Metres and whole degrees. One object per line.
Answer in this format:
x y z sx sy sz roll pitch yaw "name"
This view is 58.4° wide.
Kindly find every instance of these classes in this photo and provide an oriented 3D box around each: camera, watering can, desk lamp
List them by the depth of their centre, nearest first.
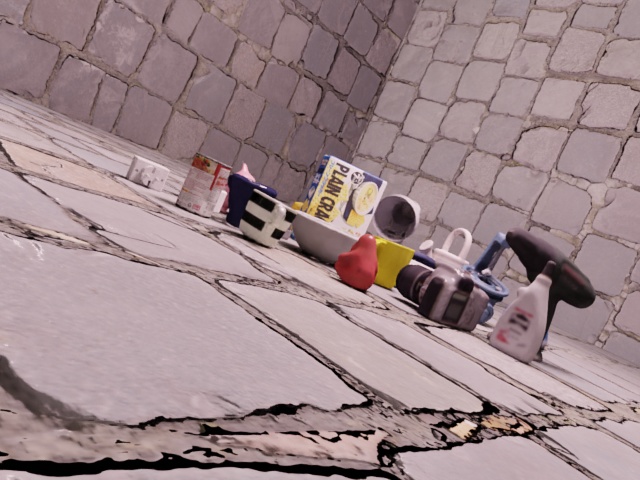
0.218 0.089 1.048 0.144 0.101 0.136 20 5 -41 "camera"
0.341 0.057 1.530 0.174 0.194 0.100 20 5 -45 "watering can"
0.203 -0.016 1.561 0.117 0.213 0.204 25 4 18 "desk lamp"

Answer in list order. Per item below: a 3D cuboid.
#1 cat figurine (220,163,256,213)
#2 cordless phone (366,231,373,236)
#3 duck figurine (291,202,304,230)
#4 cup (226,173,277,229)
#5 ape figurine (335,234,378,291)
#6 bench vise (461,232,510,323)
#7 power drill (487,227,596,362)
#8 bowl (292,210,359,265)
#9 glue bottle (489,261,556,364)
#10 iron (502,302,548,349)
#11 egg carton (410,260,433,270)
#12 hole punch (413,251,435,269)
-0.177 -0.109 1.257 0.067 0.118 0.127 23 4 -10 "cat figurine"
0.084 -0.052 1.540 0.147 0.185 0.094 26 4 27 "cordless phone"
-0.065 -0.054 1.423 0.105 0.086 0.077 21 4 -31 "duck figurine"
-0.148 -0.071 1.083 0.117 0.095 0.092 26 5 37 "cup"
0.069 0.034 0.966 0.078 0.092 0.076 23 4 -11 "ape figurine"
0.371 0.069 1.344 0.122 0.220 0.206 22 4 -26 "bench vise"
0.395 0.107 1.052 0.230 0.208 0.075 22 4 -23 "power drill"
0.011 0.004 1.157 0.167 0.075 0.167 24 4 -1 "bowl"
0.353 0.115 0.961 0.077 0.173 0.037 27 5 38 "glue bottle"
0.506 0.171 1.356 0.118 0.141 0.259 25 4 13 "iron"
0.205 0.081 1.318 0.151 0.069 0.107 20 5 -46 "egg carton"
0.227 0.069 1.452 0.109 0.091 0.101 22 4 -17 "hole punch"
